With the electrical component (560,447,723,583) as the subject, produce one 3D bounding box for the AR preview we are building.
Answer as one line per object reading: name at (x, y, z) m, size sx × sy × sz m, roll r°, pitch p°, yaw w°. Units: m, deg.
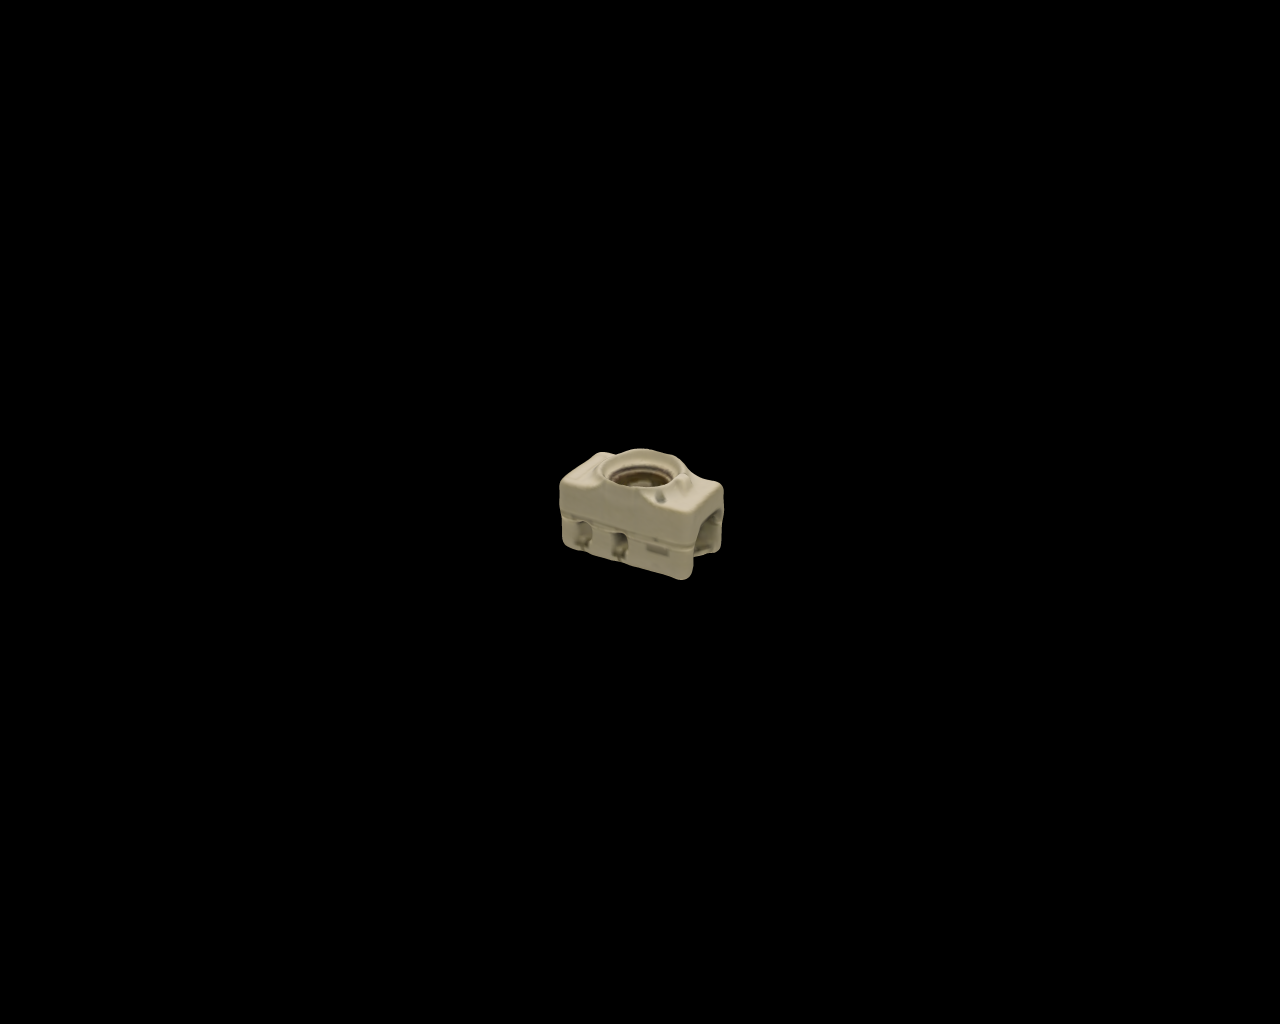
electrical component at (0.001, -0.003, 0.650) m, size 0.089 × 0.055 × 0.050 m, roll 16°, pitch 32°, yaw 27°
